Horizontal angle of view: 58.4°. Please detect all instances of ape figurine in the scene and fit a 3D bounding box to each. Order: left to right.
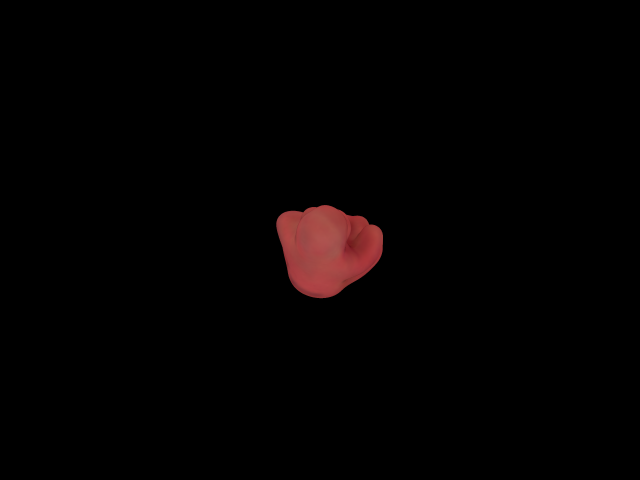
[{"bbox_3d":[0.004,0.001,0.400,0.078,0.092,0.076,31,83,5],"label":"ape figurine"}]
